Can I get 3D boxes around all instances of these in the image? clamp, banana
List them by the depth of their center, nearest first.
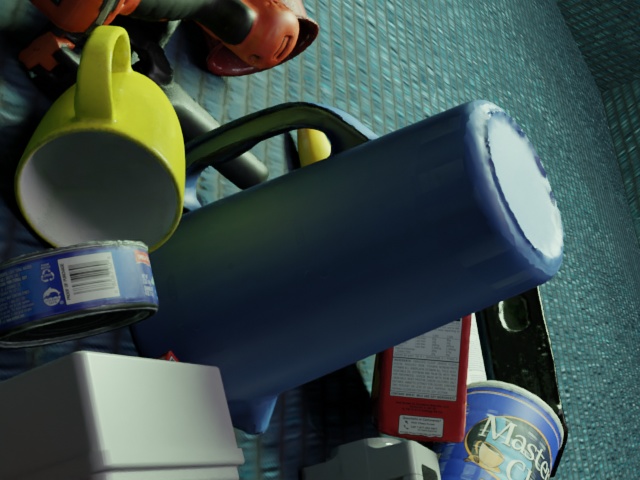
[{"bbox_3d":[-0.119,-0.119,0.706,0.209,0.036,0.164,11,54,-60],"label":"clamp"},{"bbox_3d":[0.022,-0.013,0.952,0.069,0.037,0.198,-86,151,-69],"label":"banana"}]

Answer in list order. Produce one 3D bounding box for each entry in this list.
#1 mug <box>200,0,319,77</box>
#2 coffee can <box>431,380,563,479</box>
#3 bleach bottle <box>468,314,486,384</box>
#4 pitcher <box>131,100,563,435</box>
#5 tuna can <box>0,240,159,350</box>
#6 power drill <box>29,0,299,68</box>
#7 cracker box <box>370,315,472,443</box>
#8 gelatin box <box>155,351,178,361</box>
[{"bbox_3d":[-0.058,-0.183,0.849,0.117,0.093,0.081,107,-36,-76],"label":"mug"},{"bbox_3d":[0.137,0.204,0.899,0.102,0.103,0.140,59,42,-26],"label":"coffee can"},{"bbox_3d":[0.132,0.162,1.024,0.102,0.068,0.251,16,60,-63],"label":"bleach bottle"},{"bbox_3d":[0.010,0.001,0.635,0.149,0.243,0.145,49,33,-30],"label":"pitcher"},{"bbox_3d":[-0.122,0.028,0.517,0.086,0.086,0.034,7,68,-65],"label":"tuna can"},{"bbox_3d":[-0.121,-0.179,0.670,0.184,0.057,0.187,41,24,21],"label":"power drill"},{"bbox_3d":[0.082,0.041,0.848,0.164,0.072,0.214,24,70,-87],"label":"cracker box"},{"bbox_3d":[-0.086,0.119,0.599,0.073,0.030,0.089,56,26,-28],"label":"gelatin box"}]
